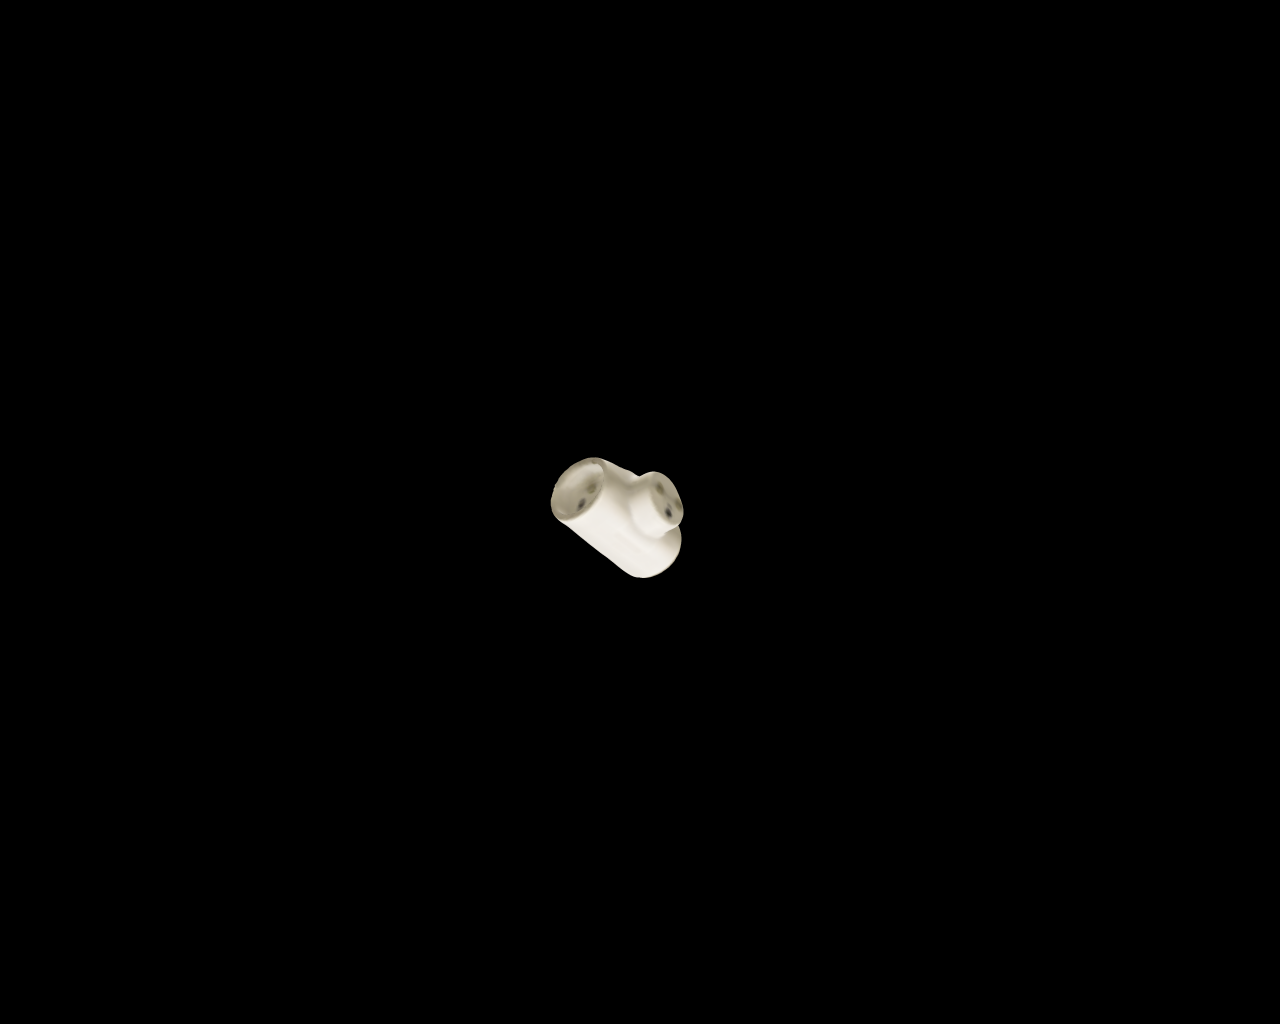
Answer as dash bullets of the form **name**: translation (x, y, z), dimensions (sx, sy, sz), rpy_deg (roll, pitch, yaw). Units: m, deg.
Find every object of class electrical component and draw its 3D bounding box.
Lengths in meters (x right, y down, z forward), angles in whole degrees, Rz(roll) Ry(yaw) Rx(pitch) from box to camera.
- **electrical component**: translation (0.001, -0.003, 0.650), dimensions (0.079, 0.043, 0.077), rpy_deg (-25, -44, 28)
